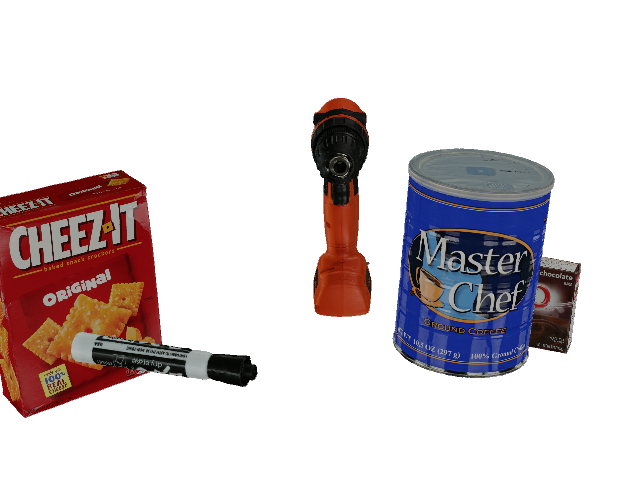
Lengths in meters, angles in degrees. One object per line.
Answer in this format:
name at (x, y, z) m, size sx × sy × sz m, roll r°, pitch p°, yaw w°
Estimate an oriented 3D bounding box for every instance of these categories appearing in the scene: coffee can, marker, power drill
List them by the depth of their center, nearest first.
marker at (-0.096, 0.073, 0.657) m, size 0.121 × 0.020 × 0.020 m, roll 6°, pitch 2°, yaw 18°
coffee can at (0.109, 0.014, 0.778) m, size 0.103 × 0.140 × 0.103 m, roll 3°, pitch 21°, yaw -1°
power drill at (0.020, -0.028, 0.991) m, size 0.057 × 0.188 × 0.184 m, roll 1°, pitch 20°, yaw 3°

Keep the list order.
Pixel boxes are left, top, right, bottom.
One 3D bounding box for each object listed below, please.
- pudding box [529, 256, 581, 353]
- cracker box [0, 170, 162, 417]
pudding box at (0.206, 0.060, 1.098) m, size 0.114 × 0.090 × 0.039 m, roll 9°, pitch 22°, yaw 17°
cracker box at (-0.251, 0.053, 1.089) m, size 0.163 × 0.214 × 0.072 m, roll -17°, pitch 27°, yaw -32°
